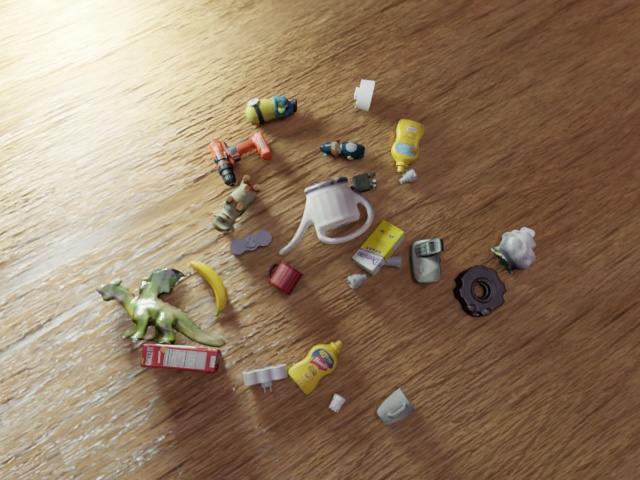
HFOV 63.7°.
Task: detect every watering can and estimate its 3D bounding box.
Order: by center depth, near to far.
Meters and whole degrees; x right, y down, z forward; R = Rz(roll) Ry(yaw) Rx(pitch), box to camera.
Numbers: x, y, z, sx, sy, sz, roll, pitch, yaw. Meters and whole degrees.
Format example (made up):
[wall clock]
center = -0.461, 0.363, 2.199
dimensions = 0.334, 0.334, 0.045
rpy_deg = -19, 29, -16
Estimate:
[watering can]
center = 0.005, -0.087, 1.723
dimensions = 0.348, 0.103, 0.226
rpy_deg = -17, 81, -4

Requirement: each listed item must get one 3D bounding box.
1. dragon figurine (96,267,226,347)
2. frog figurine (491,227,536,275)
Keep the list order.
[dragon figurine]
center = -0.487, 0.201, 1.603
dimensions = 0.410, 0.120, 0.247
rpy_deg = 7, 70, -7
[frog figurine]
center = 0.694, 0.025, 1.787
dimensions = 0.159, 0.121, 0.139
rpy_deg = -39, 67, -1
